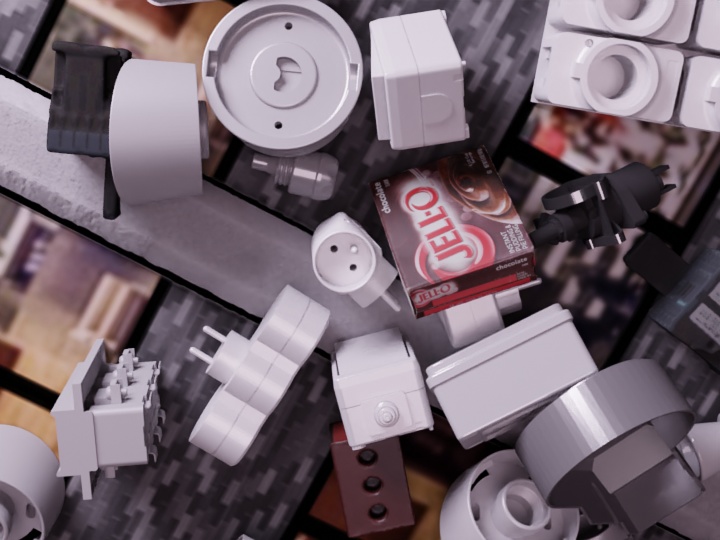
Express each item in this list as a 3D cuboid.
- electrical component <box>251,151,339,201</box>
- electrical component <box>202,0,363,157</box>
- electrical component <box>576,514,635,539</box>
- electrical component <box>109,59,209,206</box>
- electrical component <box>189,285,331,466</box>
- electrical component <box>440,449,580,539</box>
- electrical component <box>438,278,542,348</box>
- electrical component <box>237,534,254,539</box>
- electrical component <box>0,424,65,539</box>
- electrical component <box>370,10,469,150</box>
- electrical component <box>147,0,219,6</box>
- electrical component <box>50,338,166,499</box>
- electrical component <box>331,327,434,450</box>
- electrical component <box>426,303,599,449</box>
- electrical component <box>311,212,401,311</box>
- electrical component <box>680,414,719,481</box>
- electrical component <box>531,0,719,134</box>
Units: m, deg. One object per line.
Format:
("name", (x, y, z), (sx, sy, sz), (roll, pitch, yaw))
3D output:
("electrical component", (-0.048, -0.072, 0.778), (0.061, 0.035, 0.035), (13, 99, -3))
("electrical component", (-0.052, -0.130, 0.749), (0.108, 0.060, 0.108), (0, 84, 0))
("electrical component", (0.183, 0.239, 0.829), (0.079, 0.044, 0.077), (-35, 104, -41))
("electrical component", (-0.136, -0.095, 0.736), (0.064, 0.099, 0.099), (-3, 100, -9))
("electrical component", (-0.089, 0.069, 0.791), (0.074, 0.052, 0.138), (32, 97, -8))
("electrical component", (0.113, 0.188, 0.811), (0.099, 0.064, 0.099), (9, 57, -14))
("electrical component", (0.094, 0.017, 0.786), (0.077, 0.065, 0.047), (-18, 101, 0))
("electrical component", (-0.092, 0.250, 0.804), (0.064, 0.099, 0.099), (36, 96, -2))
("electrical component", (-0.276, 0.175, 0.806), (0.099, 0.064, 0.099), (-1, 114, -2))
("electrical component", (0.036, -0.135, 0.745), (0.061, 0.096, 0.061), (-9, 130, -2))
("electrical component", (-0.098, -0.226, 0.735), (0.113, 0.057, 0.078), (-6, 101, -2))
("electrical component", (-0.174, 0.100, 0.757), (0.063, 0.121, 0.078), (-4, 101, -6))
("electrical component", (0.014, 0.084, 0.777), (0.062, 0.096, 0.061), (-15, 101, 0))
("electrical component", (0.109, 0.080, 0.772), (0.109, 0.108, 0.056), (-27, 75, 1))
("electrical component", (0.000, 0.000, 0.771), (0.079, 0.077, 0.043), (44, 95, -10))
("electrical component", (0.280, 0.133, 0.828), (0.055, 0.045, 0.045), (-17, 101, 0))
("electrical component", (0.228, -0.156, 0.765), (0.186, 0.060, 0.105), (9, 100, -5))
